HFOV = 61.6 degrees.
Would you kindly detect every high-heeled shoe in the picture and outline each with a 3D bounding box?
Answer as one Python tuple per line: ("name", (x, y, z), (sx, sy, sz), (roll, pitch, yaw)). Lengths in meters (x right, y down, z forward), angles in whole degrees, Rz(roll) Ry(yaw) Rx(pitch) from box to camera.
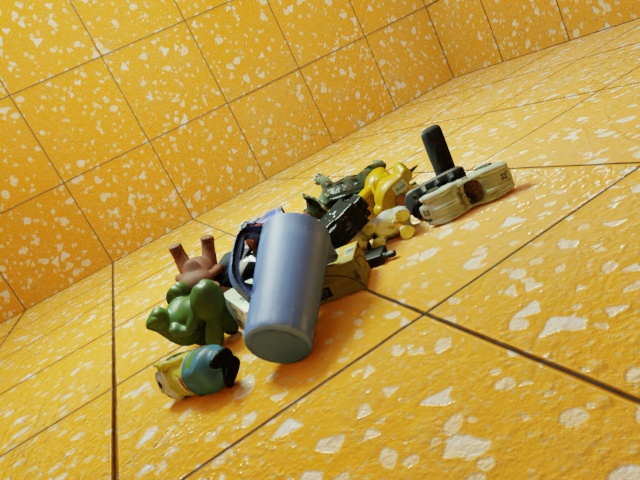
("high-heeled shoe", (-0.087, 0.081, 1.164), (0.249, 0.086, 0.145), (-26, 39, -3))

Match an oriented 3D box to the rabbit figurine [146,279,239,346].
("rabbit figurine", (-0.241, 0.149, 1.057), (0.170, 0.159, 0.121), (-39, 5, 42))

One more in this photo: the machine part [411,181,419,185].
("machine part", (0.216, -0.125, 1.438), (0.084, 0.039, 0.139), (-41, 22, -30))

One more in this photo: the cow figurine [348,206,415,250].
("cow figurine", (0.123, -0.022, 1.181), (0.167, 0.068, 0.098), (-23, 14, 12))

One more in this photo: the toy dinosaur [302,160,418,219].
("toy dinosaur", (0.104, -0.142, 1.555), (0.405, 0.131, 0.192), (-20, 27, 7))

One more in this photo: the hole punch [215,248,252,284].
("hole punch", (-0.216, 0.086, 1.364), (0.142, 0.092, 0.116), (-10, 26, 39))

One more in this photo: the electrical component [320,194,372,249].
("electrical component", (0.048, -0.039, 1.155), (0.134, 0.058, 0.115), (-47, 16, -2))

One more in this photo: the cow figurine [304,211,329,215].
("cow figurine", (-0.003, -0.004, 1.270), (0.195, 0.127, 0.085), (-41, -25, -3))

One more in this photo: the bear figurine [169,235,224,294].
("bear figurine", (-0.295, 0.069, 1.259), (0.120, 0.131, 0.196), (-16, 7, -3))

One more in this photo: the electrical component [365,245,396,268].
("electrical component", (0.114, 0.033, 1.099), (0.094, 0.021, 0.063), (-20, 15, 25))

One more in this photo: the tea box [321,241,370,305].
("tea box", (0.007, 0.075, 1.048), (0.170, 0.068, 0.098), (-23, 15, 19))

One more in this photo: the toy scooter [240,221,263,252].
("toy scooter", (-0.150, -0.006, 1.355), (0.075, 0.135, 0.183), (-50, -21, -2))

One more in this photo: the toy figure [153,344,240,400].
("toy figure", (-0.201, 0.219, 0.896), (0.180, 0.082, 0.089), (-25, -6, 37))

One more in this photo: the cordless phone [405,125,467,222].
("cordless phone", (0.241, -0.147, 1.183), (0.147, 0.184, 0.089), (-27, 19, 0))

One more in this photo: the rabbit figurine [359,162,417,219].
("rabbit figurine", (0.165, -0.120, 1.359), (0.162, 0.121, 0.173), (-46, 33, 10))

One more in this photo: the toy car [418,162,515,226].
("toy car", (0.303, -0.097, 1.117), (0.202, 0.073, 0.056), (-25, 14, 4))

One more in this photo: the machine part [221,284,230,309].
("machine part", (-0.258, 0.159, 1.243), (0.179, 0.056, 0.179), (-24, 15, 7))
